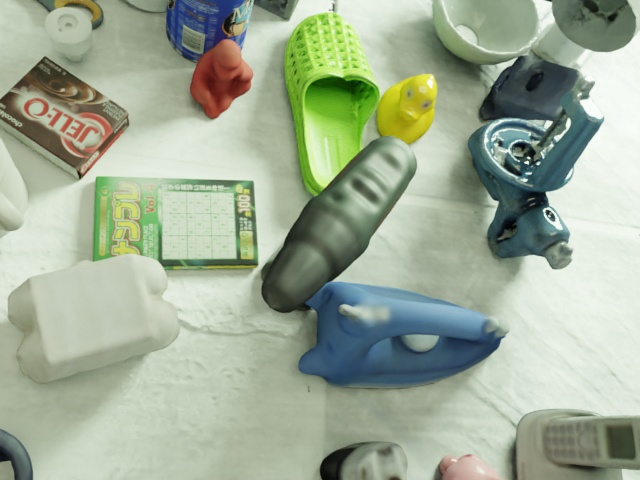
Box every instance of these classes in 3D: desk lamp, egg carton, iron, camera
[{"bbox_3d":[0.393,-0.336,0.809,0.118,0.213,0.203,41,66,1],"label":"desk lamp"},{"bbox_3d":[-0.221,0.073,0.565,0.150,0.069,0.107,-15,76,-21],"label":"egg carton"},{"bbox_3d":[0.111,0.095,0.616,0.259,0.141,0.118,5,70,-15],"label":"iron"},{"bbox_3d":[0.028,0.279,0.550,0.137,0.100,0.143,-6,73,-18],"label":"camera"}]

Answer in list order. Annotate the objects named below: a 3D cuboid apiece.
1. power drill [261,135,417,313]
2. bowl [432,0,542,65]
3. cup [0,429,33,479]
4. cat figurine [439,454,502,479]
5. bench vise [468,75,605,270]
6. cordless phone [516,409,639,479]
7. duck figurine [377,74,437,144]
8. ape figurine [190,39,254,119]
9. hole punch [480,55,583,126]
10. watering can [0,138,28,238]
[{"bbox_3d":[0.005,0.002,0.580,0.075,0.208,0.230,39,66,0],"label":"power drill"},{"bbox_3d":[0.228,-0.316,0.829,0.168,0.074,0.167,5,70,-15],"label":"bowl"},{"bbox_3d":[-0.299,0.206,0.482,0.118,0.095,0.091,4,70,-15],"label":"cup"},{"bbox_3d":[0.170,0.265,0.588,0.128,0.117,0.067,29,66,-5],"label":"cat figurine"},{"bbox_3d":[0.277,-0.080,0.683,0.122,0.219,0.207,-27,81,-23],"label":"bench vise"},{"bbox_3d":[0.289,0.249,0.592,0.094,0.185,0.147,6,70,-14],"label":"cordless phone"},{"bbox_3d":[0.124,-0.184,0.747,0.077,0.086,0.105,32,66,-3],"label":"duck figurine"},{"bbox_3d":[-0.115,-0.200,0.679,0.078,0.092,0.076,-7,74,-18],"label":"ape figurine"},{"bbox_3d":[0.295,-0.205,0.802,0.101,0.091,0.109,36,66,-2],"label":"hole punch"},{"bbox_3d":[-0.343,-0.075,0.512,0.173,0.194,0.101,20,67,-9],"label":"watering can"}]
